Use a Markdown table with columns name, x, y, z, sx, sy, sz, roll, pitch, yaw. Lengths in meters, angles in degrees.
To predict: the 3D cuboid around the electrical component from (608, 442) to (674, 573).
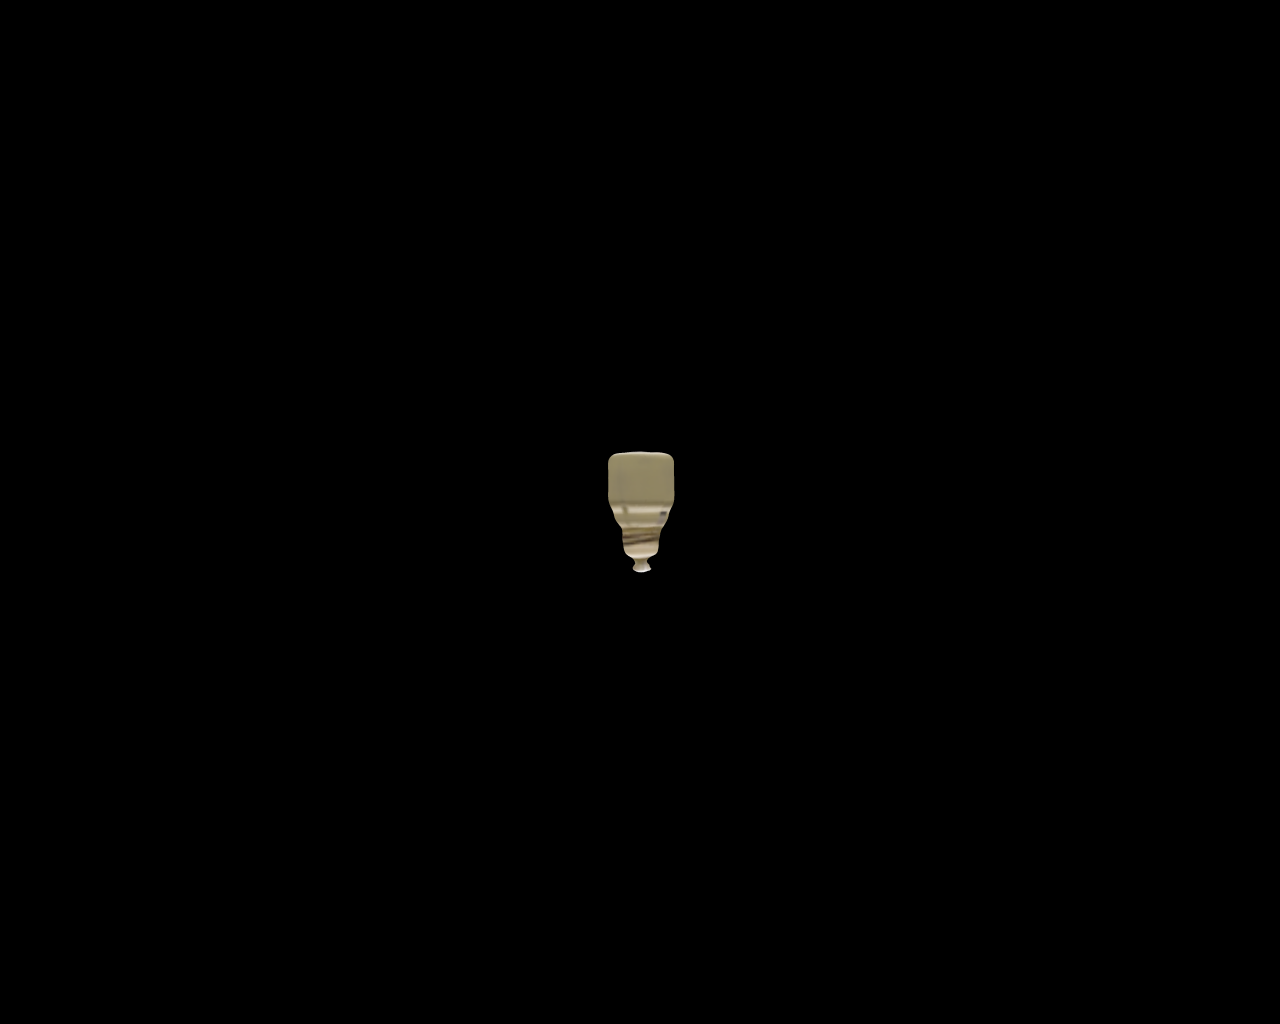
| name | x | y | z | sx | sy | sz | roll | pitch | yaw |
| --- | --- | --- | --- | --- | --- | --- | --- | --- | --- |
| electrical component | 0.001 | -0.003 | 0.650 | 0.040 | 0.078 | 0.040 | 0 | 0 | 0 |
